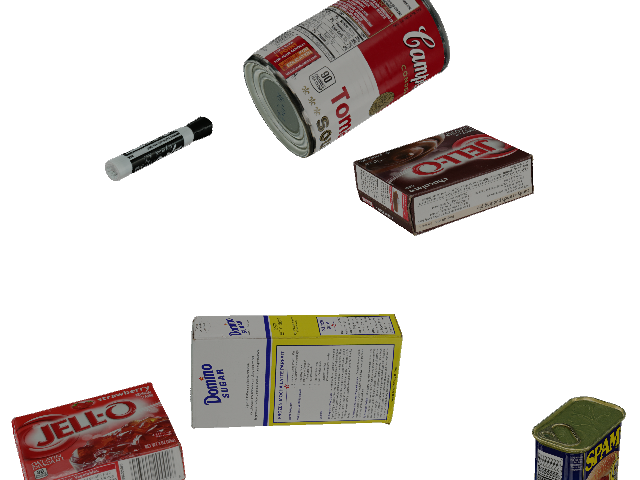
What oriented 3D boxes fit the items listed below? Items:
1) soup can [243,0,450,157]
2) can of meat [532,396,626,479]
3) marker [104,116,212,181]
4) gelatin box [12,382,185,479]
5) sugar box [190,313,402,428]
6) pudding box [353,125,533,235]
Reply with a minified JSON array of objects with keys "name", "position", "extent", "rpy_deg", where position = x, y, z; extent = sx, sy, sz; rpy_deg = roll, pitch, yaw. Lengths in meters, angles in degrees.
[{"name":"soup can","position":[0.015,-0.102,0.620],"extent":[0.102,0.068,0.069],"rpy_deg":[-34,10,-15]},{"name":"can of meat","position":[0.241,0.207,1.002],"extent":[0.058,0.084,0.101],"rpy_deg":[14,24,38]},{"name":"marker","position":[-0.139,-0.083,0.943],"extent":[0.020,0.020,0.120],"rpy_deg":[0,24,42]},{"name":"gelatin box","position":[-0.133,0.122,0.632],"extent":[0.089,0.030,0.073],"rpy_deg":[-12,26,-18]},{"name":"sugar box","position":[-0.023,0.111,0.914],"extent":[0.176,0.093,0.048],"rpy_deg":[2,26,-6]},{"name":"pudding box","position":[0.096,-0.049,0.836],"extent":[0.113,0.039,0.090],"rpy_deg":[-21,28,-19]}]
